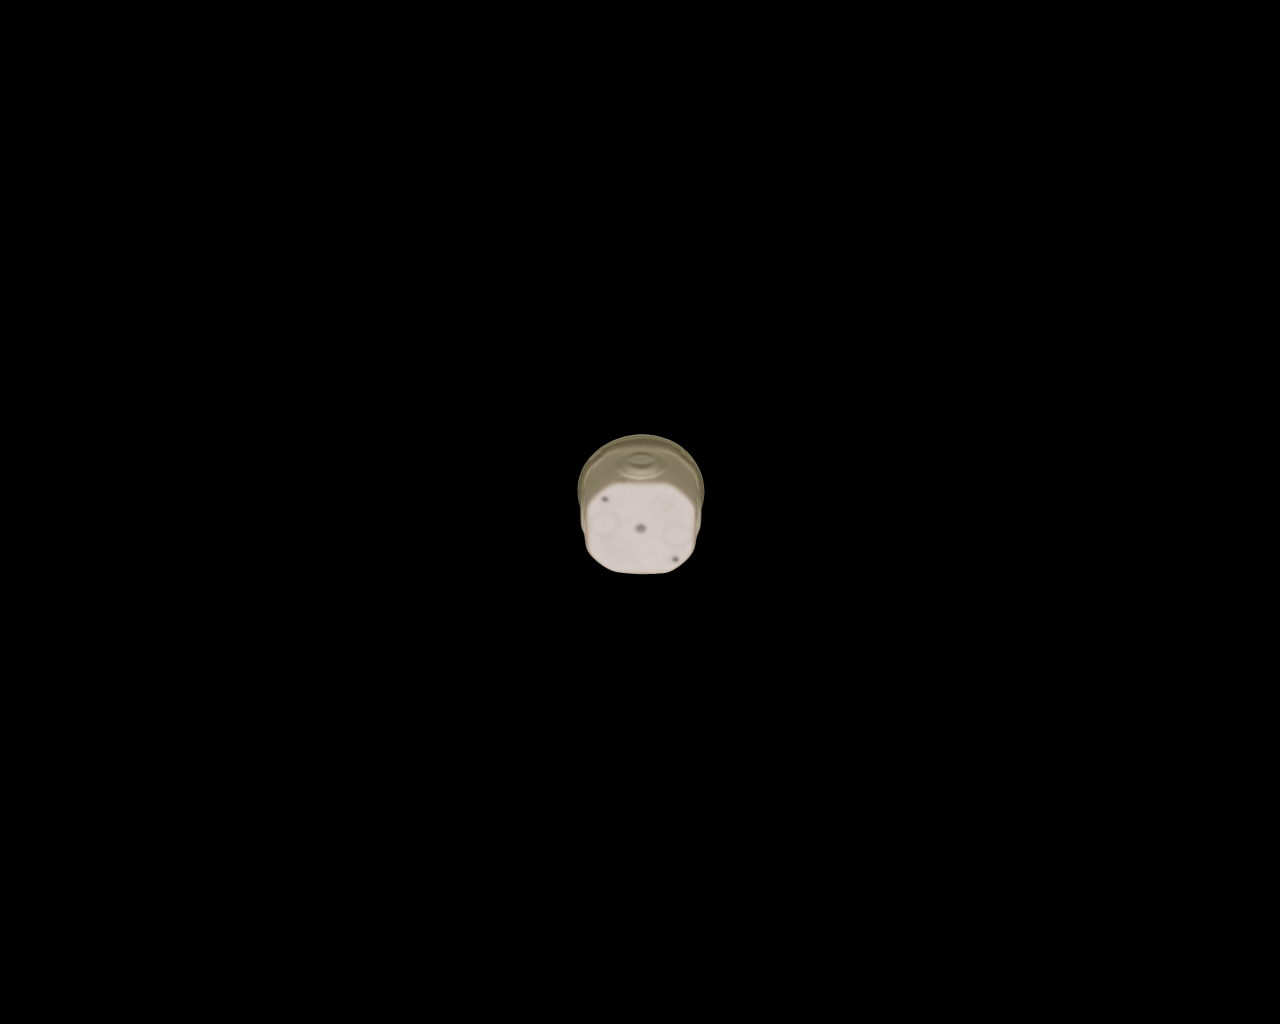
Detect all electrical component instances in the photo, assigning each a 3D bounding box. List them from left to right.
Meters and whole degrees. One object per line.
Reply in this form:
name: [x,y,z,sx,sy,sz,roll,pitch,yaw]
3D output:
electrical component: [0.001,-0.003,0.650,0.080,0.080,0.051,0,32,0]
